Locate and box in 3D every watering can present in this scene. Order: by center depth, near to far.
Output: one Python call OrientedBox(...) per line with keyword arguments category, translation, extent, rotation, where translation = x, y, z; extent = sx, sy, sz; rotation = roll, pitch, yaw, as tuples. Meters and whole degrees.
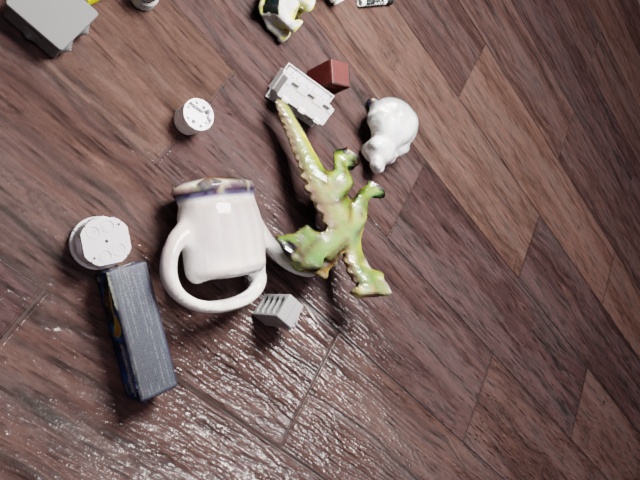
OrientedBox(category="watering can", translation=(-0.134, 0.000, 0.892), extent=(0.349, 0.103, 0.224), rotation=(-9, 90, -53))

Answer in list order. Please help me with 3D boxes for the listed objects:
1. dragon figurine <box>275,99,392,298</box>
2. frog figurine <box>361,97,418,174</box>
OrientedBox(category="dragon figurine", translation=(0.003, -0.048, 0.963), extent=(0.406, 0.120, 0.248), rotation=(46, 46, -17))
OrientedBox(category="frog figurine", translation=(0.150, -0.231, 1.138), extent=(0.135, 0.122, 0.163), rotation=(54, 42, -44))
